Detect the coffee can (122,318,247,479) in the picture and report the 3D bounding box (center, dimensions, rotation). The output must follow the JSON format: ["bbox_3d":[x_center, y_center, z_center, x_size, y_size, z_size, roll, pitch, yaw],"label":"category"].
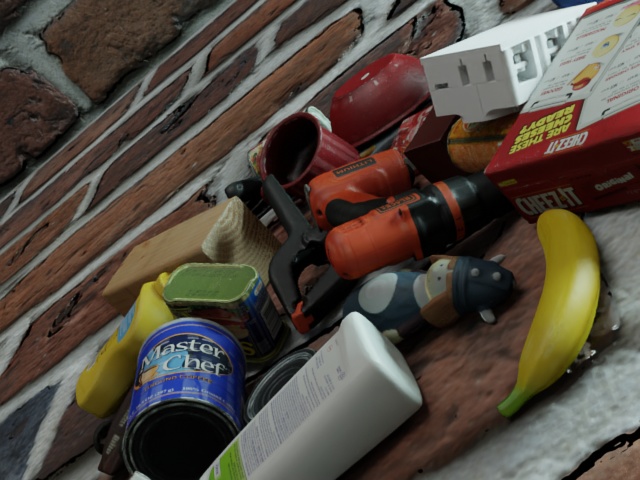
[{"bbox_3d":[-0.116,0.146,0.944,0.103,0.102,0.140,-39,21,13],"label":"coffee can"}]

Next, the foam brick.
[{"bbox_3d":[0.130,-0.099,1.041,0.053,0.051,0.078,-14,35,51],"label":"foam brick"}]

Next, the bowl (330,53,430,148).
[{"bbox_3d":[0.067,-0.173,1.271,0.162,0.055,0.162,-34,16,11],"label":"bowl"}]

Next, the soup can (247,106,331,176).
[{"bbox_3d":[-0.033,-0.115,1.356,0.102,0.068,0.068,-35,22,22],"label":"soup can"}]

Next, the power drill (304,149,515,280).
[{"bbox_3d":[0.074,-0.035,0.947,0.184,0.057,0.188,-21,17,-10],"label":"power drill"}]

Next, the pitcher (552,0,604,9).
[{"bbox_3d":[0.300,-0.333,1.073,0.242,0.145,0.149,-59,3,-30],"label":"pitcher"}]

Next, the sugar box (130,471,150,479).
[{"bbox_3d":[-0.179,0.274,0.836,0.176,0.048,0.093,-56,-12,-26],"label":"sugar box"}]

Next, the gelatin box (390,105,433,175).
[{"bbox_3d":[0.111,-0.108,1.124,0.073,0.030,0.089,-25,27,40],"label":"gelatin box"}]

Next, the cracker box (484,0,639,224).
[{"bbox_3d":[0.246,-0.118,0.832,0.164,0.072,0.213,-15,35,54],"label":"cracker box"}]

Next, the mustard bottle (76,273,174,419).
[{"bbox_3d":[-0.198,0.104,1.181,0.192,0.058,0.096,-53,10,21],"label":"mustard bottle"}]

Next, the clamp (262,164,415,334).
[{"bbox_3d":[-0.007,0.001,1.057,0.165,0.036,0.209,2,48,25],"label":"clamp"}]

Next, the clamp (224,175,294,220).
[{"bbox_3d":[-0.053,-0.060,1.281,0.171,0.039,0.120,-27,-14,-29],"label":"clamp"}]

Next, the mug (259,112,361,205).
[{"bbox_3d":[-0.015,-0.076,1.195,0.117,0.081,0.093,-44,45,20],"label":"mug"}]

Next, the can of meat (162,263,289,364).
[{"bbox_3d":[-0.092,0.069,1.027,0.102,0.084,0.057,0,43,27],"label":"can of meat"}]

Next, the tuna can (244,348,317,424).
[{"bbox_3d":[-0.023,0.132,0.893,0.086,0.033,0.086,-38,20,16],"label":"tuna can"}]

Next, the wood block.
[{"bbox_3d":[-0.149,0.038,1.240,0.207,0.090,0.090,-23,29,44],"label":"wood block"}]

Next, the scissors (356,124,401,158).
[{"bbox_3d":[0.092,-0.130,1.225,0.202,0.016,0.096,-38,21,15],"label":"scissors"}]

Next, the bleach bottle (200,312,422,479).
[{"bbox_3d":[-0.038,0.171,0.809,0.251,0.068,0.102,-43,19,8],"label":"bleach bottle"}]

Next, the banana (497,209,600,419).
[{"bbox_3d":[0.163,0.033,0.737,0.070,0.037,0.197,-26,27,39],"label":"banana"}]
